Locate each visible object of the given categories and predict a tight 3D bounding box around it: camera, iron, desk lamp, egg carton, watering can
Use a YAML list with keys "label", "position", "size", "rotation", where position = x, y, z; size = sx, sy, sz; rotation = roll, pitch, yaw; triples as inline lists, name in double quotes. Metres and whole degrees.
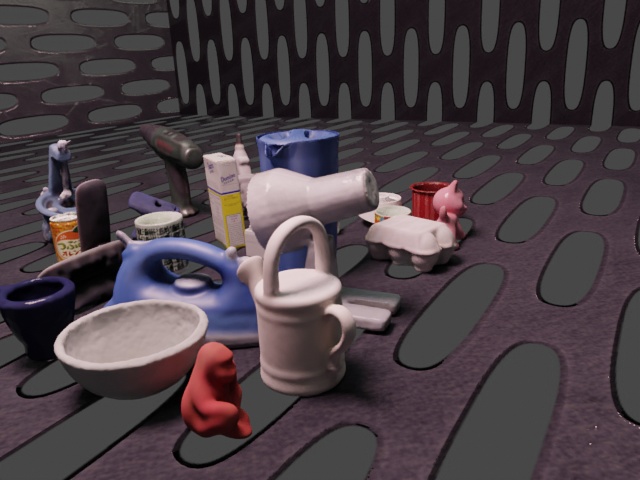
- label: "camera"
  position: [-0.186, -0.104, 1.323]
  size: [0.137, 0.101, 0.143]
  rotation: [-5, 19, -8]
- label: "iron"
  position: [-0.164, 0.059, 0.772]
  size: [0.257, 0.141, 0.119]
  rotation: [2, 19, 14]
- label: "desk lamp"
  position: [0.007, 0.003, 0.805]
  size: [0.202, 0.214, 0.118]
  rotation: [5, 20, 20]
- label: "egg carton"
  position: [0.160, 0.003, 1.011]
  size: [0.149, 0.069, 0.107]
  rotation: [15, 25, 42]
- label: "watering can"
  position: [-0.031, 0.066, 0.651]
  size: [0.172, 0.194, 0.101]
  rotation: [6, 20, 23]

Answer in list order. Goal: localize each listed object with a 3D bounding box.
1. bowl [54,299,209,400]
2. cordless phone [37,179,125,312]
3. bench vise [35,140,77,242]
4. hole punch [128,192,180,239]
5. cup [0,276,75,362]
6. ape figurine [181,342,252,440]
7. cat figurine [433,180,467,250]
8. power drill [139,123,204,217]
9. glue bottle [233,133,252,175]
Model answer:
- label: "bowl"
  position: [-0.210, 0.134, 0.660]
  size: [0.167, 0.075, 0.167]
  rotation: [-2, 19, 1]
- label: "cordless phone"
  position: [-0.379, 0.005, 0.892]
  size: [0.093, 0.185, 0.148]
  rotation: [7, 21, 26]
- label: "bench vise"
  position: [-0.529, -0.093, 1.148]
  size: [0.206, 0.220, 0.122]
  rotation: [8, 21, 28]
- label: "hole punch"
  position: [-0.351, -0.058, 1.223]
  size: [0.101, 0.091, 0.108]
  rotation: [-5, 19, -8]
- label: "cup"
  position: [-0.368, 0.104, 0.737]
  size: [0.117, 0.095, 0.092]
  rotation: [4, 20, 19]
- label: "ape figurine"
  position: [-0.104, 0.148, 0.579]
  size: [0.076, 0.092, 0.078]
  rotation: [2, 19, 13]
- label: "cat figurine"
  position: [0.244, -0.055, 1.098]
  size: [0.067, 0.118, 0.128]
  rotation: [5, 20, 21]
- label: "power drill"
  position: [-0.352, -0.165, 1.356]
  size: [0.228, 0.208, 0.076]
  rotation: [15, 26, 42]
- label: "glue bottle"
  position: [-0.198, -0.183, 1.447]
  size: [0.037, 0.173, 0.077]
  rotation: [-13, 21, -29]
